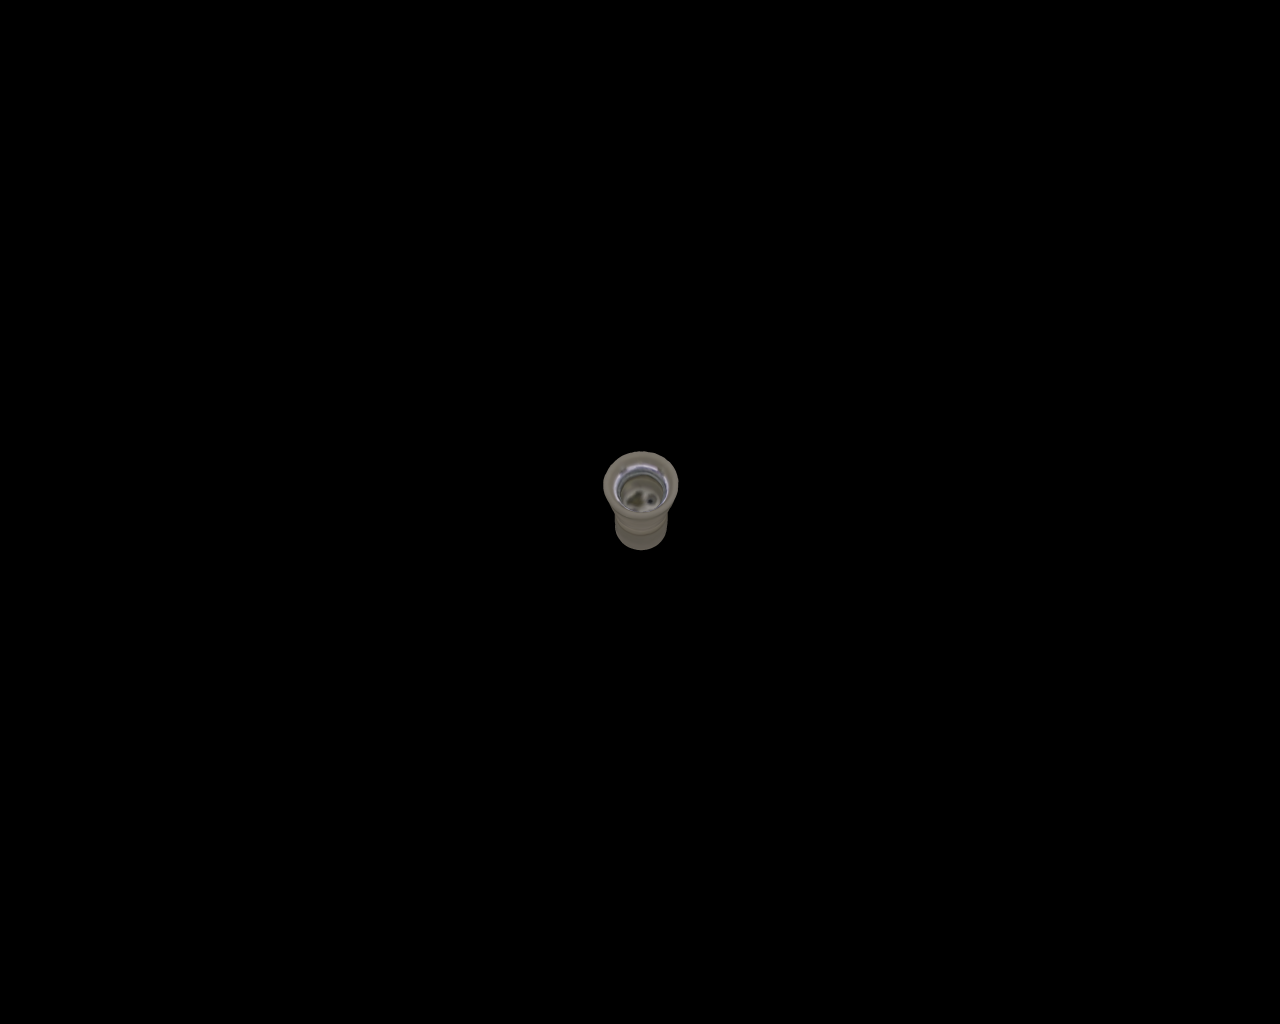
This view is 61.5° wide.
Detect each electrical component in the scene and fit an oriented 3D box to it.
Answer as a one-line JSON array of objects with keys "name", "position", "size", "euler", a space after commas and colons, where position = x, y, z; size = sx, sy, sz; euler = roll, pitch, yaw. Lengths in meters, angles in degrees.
[{"name": "electrical component", "position": [0.001, -0.003, 0.650], "size": [0.044, 0.044, 0.065], "euler": [0, -27, 0]}]
